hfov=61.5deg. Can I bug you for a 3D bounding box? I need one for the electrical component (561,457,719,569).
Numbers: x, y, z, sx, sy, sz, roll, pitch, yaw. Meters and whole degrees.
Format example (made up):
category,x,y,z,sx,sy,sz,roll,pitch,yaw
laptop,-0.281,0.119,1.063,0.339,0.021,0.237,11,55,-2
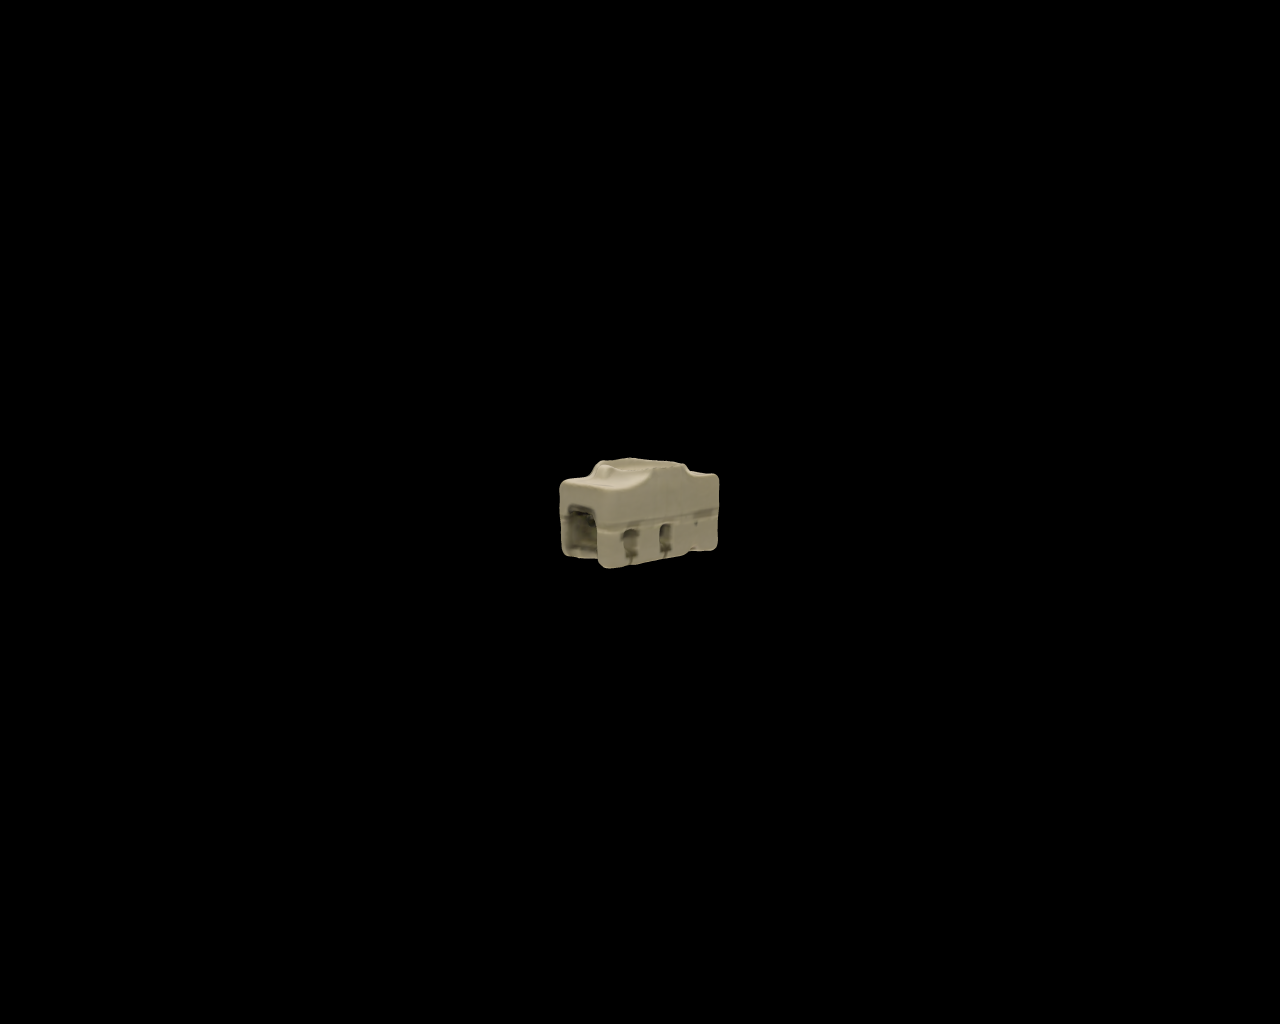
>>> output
category,x,y,z,sx,sy,sz,roll,pitch,yaw
electrical component,0.001,-0.003,0.650,0.090,0.055,0.050,-8,13,-39
